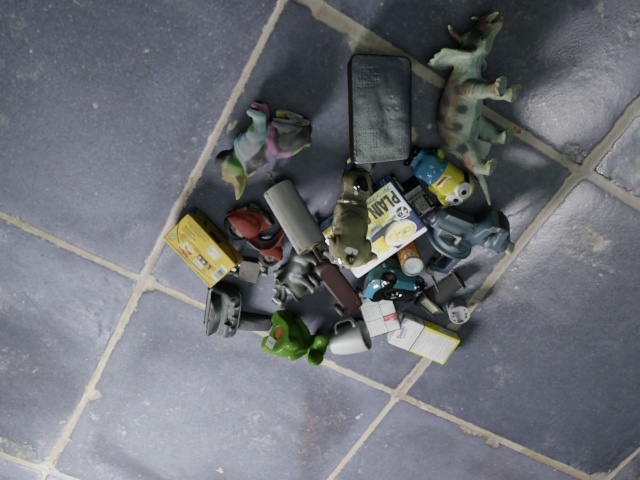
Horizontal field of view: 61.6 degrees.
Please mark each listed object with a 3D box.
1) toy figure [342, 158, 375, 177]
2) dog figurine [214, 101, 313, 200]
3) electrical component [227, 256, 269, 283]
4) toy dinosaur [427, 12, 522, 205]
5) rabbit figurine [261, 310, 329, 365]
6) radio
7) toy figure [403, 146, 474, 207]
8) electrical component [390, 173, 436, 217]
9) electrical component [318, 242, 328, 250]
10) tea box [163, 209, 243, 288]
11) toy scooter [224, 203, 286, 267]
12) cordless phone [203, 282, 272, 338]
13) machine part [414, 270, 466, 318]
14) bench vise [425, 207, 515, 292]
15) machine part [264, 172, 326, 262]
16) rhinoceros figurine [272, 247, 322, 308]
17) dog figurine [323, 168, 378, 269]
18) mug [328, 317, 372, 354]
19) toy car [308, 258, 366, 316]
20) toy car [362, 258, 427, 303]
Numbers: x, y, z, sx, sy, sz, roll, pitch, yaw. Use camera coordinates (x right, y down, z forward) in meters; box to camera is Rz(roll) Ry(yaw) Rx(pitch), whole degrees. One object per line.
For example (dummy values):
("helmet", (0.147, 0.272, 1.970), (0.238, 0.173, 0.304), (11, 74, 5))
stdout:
("toy figure", (0.113, -0.196, 1.247), (0.064, 0.058, 0.154), (11, 121, -50))
("dog figurine", (-0.133, -0.192, 1.217), (0.191, 0.108, 0.219), (17, 119, -12))
("electrical component", (-0.183, 0.074, 1.374), (0.102, 0.045, 0.078), (17, 113, -9))
("toy dinosaur", (0.318, -0.272, 1.170), (0.131, 0.192, 0.404), (-28, 133, -36))
("rabbit figurine", (-0.041, 0.268, 1.429), (0.170, 0.159, 0.121), (25, 78, -37))
("radio", (0.129, -0.280, 1.165), (0.131, 0.073, 0.229), (-2, 101, -2))
("toy figure", (0.283, -0.156, 1.255), (0.180, 0.089, 0.082), (35, 148, -7))
("electrical component", (0.219, -0.119, 1.276), (0.048, 0.075, 0.119), (-34, 108, 13))
("electrical component", (-0.003, -0.004, 1.330), (0.021, 0.063, 0.094), (-31, 114, 12))
("tea box", (-0.283, 0.019, 1.311), (0.098, 0.068, 0.169), (-40, 93, 16))
("toy scooter", (-0.135, -0.027, 1.311), (0.135, 0.075, 0.183), (-38, 114, 16))
("cordless phone", (-0.210, 0.190, 1.424), (0.184, 0.089, 0.146), (5, 113, -17))
("machine part", (0.323, 0.144, 1.426), (0.084, 0.039, 0.139), (40, 111, -9))
("bench vise", (0.348, 0.014, 1.324), (0.223, 0.129, 0.240), (13, 136, -18))
("machine part", (-0.059, -0.053, 1.258), (0.079, 0.079, 0.243), (-34, 82, 14))
("rhinoceros figurine", (-0.063, 0.093, 1.371), (0.112, 0.073, 0.190), (19, 114, -12))
("dog figurine", (0.072, -0.051, 1.187), (0.121, 0.172, 0.190), (-1, 117, -8))
("mug", (0.072, 0.261, 1.453), (0.107, 0.081, 0.109), (-21, 119, 18))
("toy car", (0.046, 0.115, 1.350), (0.089, 0.053, 0.202), (-40, 131, -3))
("toy car", (0.185, 0.095, 1.358), (0.162, 0.103, 0.109), (4, 147, -17))
